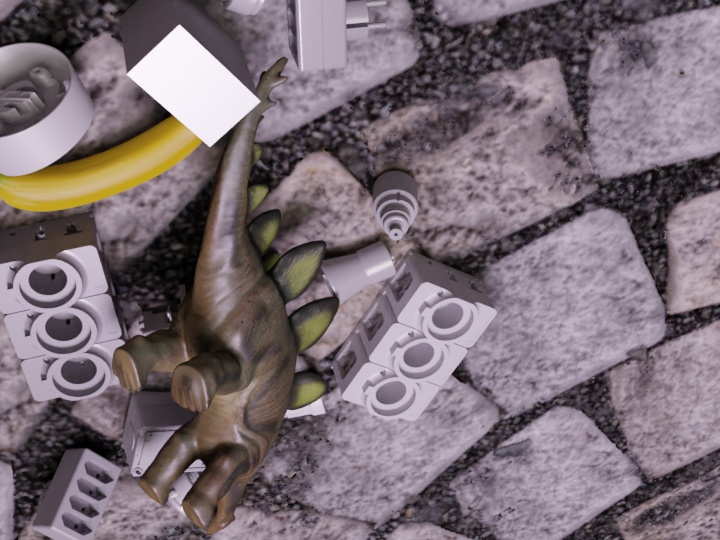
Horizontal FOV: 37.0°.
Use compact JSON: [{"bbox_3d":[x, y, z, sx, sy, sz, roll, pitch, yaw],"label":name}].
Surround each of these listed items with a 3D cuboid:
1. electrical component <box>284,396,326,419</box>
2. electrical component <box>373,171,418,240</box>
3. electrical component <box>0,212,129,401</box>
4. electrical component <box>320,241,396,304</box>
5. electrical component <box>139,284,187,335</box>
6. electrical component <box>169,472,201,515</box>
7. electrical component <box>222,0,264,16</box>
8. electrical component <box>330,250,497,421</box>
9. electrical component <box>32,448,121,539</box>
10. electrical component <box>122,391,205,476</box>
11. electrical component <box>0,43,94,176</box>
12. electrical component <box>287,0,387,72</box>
[{"bbox_3d":[-0.060,0.127,1.067,0.046,0.040,0.040,-12,127,0],"label":"electrical component"},{"bbox_3d":[0.031,-0.054,0.945,0.040,0.078,0.040,0,128,1],"label":"electrical component"},{"bbox_3d":[-0.257,0.036,0.931,0.089,0.061,0.150,-12,127,-7],"label":"electrical component"},{"bbox_3d":[0.000,0.000,0.993,0.065,0.044,0.044,-24,127,-6],"label":"electrical component"},{"bbox_3d":[-0.167,0.059,0.986,0.064,0.042,0.081,-11,126,-7],"label":"electrical component"},{"bbox_3d":[-0.165,0.218,1.098,0.062,0.048,0.048,-42,125,6],"label":"electrical component"},{"bbox_3d":[-0.100,-0.219,0.807,0.055,0.045,0.045,14,119,-24],"label":"electrical component"},{"bbox_3d":[0.051,0.069,1.043,0.089,0.061,0.150,21,116,-28],"label":"electrical component"},{"bbox_3d":[-0.287,0.222,1.053,0.076,0.083,0.047,-11,140,42],"label":"electrical component"},{"bbox_3d":[-0.177,0.154,1.043,0.096,0.061,0.061,2,124,-26],"label":"electrical component"},{"bbox_3d":[-0.252,-0.120,0.803,0.099,0.099,0.064,-27,133,4],"label":"electrical component"},{"bbox_3d":[-0.016,-0.198,0.845,0.077,0.047,0.065,-8,126,-10],"label":"electrical component"}]
